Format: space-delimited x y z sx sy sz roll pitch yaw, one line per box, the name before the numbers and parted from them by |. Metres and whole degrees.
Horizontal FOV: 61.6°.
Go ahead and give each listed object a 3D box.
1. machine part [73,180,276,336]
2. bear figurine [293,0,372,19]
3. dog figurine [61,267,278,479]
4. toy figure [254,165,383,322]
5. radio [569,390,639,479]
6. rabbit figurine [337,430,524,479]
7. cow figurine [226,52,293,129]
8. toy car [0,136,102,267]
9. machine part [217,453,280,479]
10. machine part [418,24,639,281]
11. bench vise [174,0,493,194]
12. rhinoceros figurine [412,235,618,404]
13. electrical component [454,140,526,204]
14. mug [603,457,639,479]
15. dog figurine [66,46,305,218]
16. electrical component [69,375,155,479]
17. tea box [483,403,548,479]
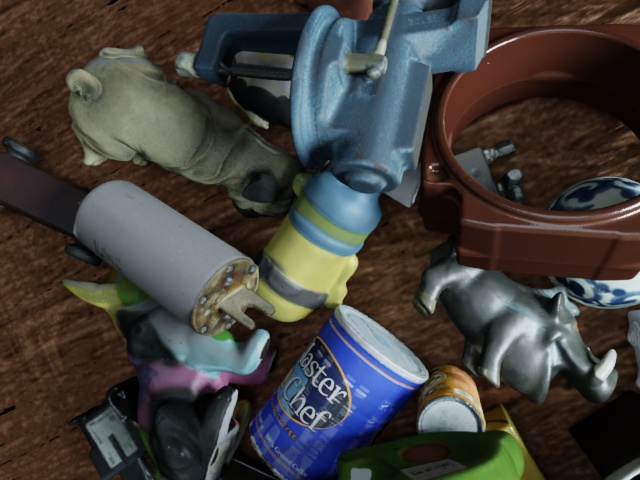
machine part | -0.141 0.012 0.484 0.243 0.079 0.079 30 95 26
bear figurine | 0.058 -0.278 0.486 0.196 0.131 0.120 -23 55 6
dog figurine | -0.160 0.110 0.525 0.219 0.108 0.191 22 74 15
toy figure | -0.003 -0.004 0.493 0.180 0.089 0.082 -57 43 28
radio | 0.304 0.239 0.422 0.073 0.131 0.229 -35 83 9
rabbit figurine | 0.097 0.228 0.376 0.159 0.121 0.170 -7 86 -25
cow figurine | -0.011 -0.136 0.522 0.167 0.068 0.098 35 101 13
toy car | -0.290 -0.040 0.584 0.202 0.053 0.089 23 73 9
machine part | -0.079 0.245 0.547 0.139 0.039 0.084 22 89 12
machine part | 0.187 -0.076 0.433 0.201 0.087 0.201 5 66 16
bench vise | 0.003 -0.149 0.416 0.241 0.128 0.223 9 84 17
rhinoceros figurine | 0.172 0.076 0.485 0.190 0.073 0.112 43 84 13
electrical component | 0.142 -0.046 0.501 0.102 0.045 0.078 -14 87 4
mug | 0.235 0.184 0.336 0.107 0.080 0.109 -33 75 0
dog figurine | -0.114 -0.091 0.495 0.191 0.172 0.121 26 105 17
electrical component | -0.197 0.213 0.564 0.075 0.048 0.119 -41 83 8
tea box | 0.170 0.250 0.481 0.098 0.068 0.169 -33 82 10
